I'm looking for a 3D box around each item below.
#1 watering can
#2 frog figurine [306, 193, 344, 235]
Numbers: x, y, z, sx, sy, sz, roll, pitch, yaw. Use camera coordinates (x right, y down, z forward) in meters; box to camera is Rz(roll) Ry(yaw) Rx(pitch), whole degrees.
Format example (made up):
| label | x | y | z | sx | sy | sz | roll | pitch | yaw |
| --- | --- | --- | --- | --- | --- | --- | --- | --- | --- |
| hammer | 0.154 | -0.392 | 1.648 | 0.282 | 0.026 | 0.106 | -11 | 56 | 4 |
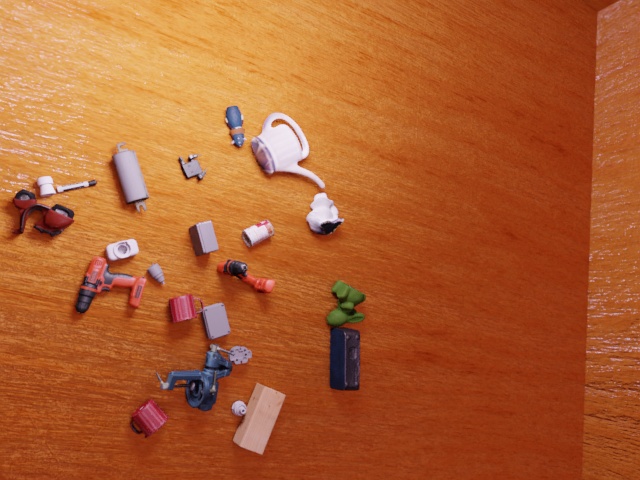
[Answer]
| label | x | y | z | sx | sy | sz | roll | pitch | yaw |
| --- | --- | --- | --- | --- | --- | --- | --- | --- | --- |
| watering can | -0.128 | -0.319 | 1.984 | 0.227 | 0.103 | 0.346 | -30 | 95 | -26 |
| frog figurine | 0.006 | -0.102 | 2.035 | 0.138 | 0.120 | 0.162 | -20 | 56 | -19 |
